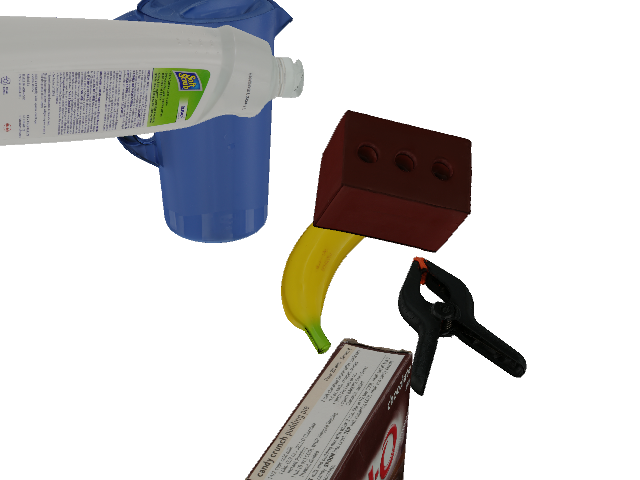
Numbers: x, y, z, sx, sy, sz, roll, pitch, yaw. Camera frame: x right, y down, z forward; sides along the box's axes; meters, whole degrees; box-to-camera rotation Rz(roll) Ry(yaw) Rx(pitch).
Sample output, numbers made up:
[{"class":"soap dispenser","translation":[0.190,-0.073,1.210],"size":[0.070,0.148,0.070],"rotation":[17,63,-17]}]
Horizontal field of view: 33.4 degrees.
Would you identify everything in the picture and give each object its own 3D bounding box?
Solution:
[{"class":"bleach bottle","translation":[-0.138,-0.117,0.803],"size":[0.250,0.068,0.103],"rotation":[-2,-37,-17]},{"class":"banana","translation":[0.024,0.002,0.835],"size":[0.069,0.197,0.037],"rotation":[32,-28,8]},{"class":"pudding box","translation":[0.005,0.109,0.465],"size":[0.039,0.090,0.113],"rotation":[12,30,17]},{"class":"pitcher","translation":[-0.119,-0.123,1.065],"size":[0.149,0.243,0.144],"rotation":[14,30,24]},{"class":"clamp","translation":[0.138,0.085,1.097],"size":[0.120,0.171,0.039],"rotation":[2,-43,-12]},{"class":"foam brick","translation":[0.041,-0.033,0.614],"size":[0.078,0.053,0.051],"rotation":[11,-29,-11]}]
